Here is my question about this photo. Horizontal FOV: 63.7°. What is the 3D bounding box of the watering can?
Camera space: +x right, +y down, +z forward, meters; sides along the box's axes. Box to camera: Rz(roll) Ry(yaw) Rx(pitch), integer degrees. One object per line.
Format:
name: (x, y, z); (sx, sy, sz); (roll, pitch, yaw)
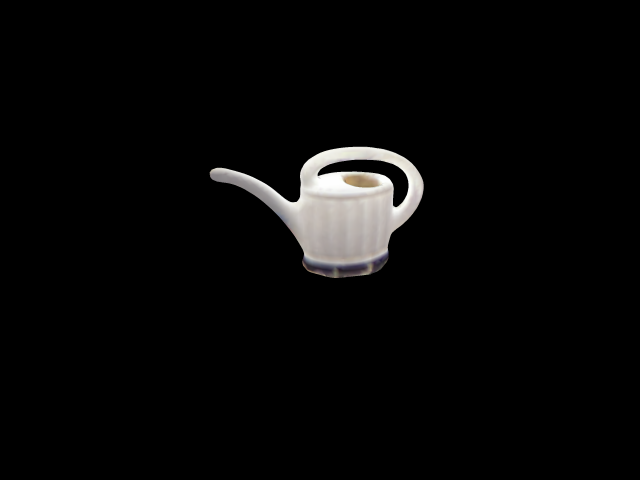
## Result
watering can: (0.003, -0.043, 0.850); (0.348, 0.220, 0.106); (-5, 25, -10)
